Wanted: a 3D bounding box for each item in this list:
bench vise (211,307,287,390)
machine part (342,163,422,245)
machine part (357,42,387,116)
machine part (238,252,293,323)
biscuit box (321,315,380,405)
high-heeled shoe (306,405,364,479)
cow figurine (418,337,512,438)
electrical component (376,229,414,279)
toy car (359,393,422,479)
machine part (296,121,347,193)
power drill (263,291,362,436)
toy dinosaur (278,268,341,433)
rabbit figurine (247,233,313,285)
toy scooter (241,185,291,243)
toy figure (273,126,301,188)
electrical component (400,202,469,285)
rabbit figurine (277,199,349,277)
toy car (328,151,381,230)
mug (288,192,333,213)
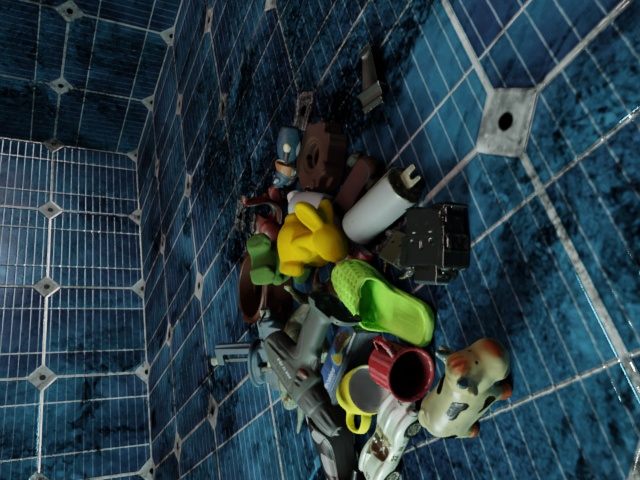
[{"bbox_3d":[-0.172,0.279,1.364,0.129,0.241,0.223,-63,-38,-61],"label":"bench vise"},{"bbox_3d":[0.114,-0.061,1.016,0.243,0.079,0.079,-46,48,49],"label":"machine part"},{"bbox_3d":[0.105,-0.334,1.110,0.084,0.039,0.139,155,114,-63],"label":"machine part"},{"bbox_3d":[-0.154,0.127,1.468,0.201,0.087,0.201,-8,81,60],"label":"machine part"},{"bbox_3d":[0.053,0.248,1.099,0.059,0.063,0.202,55,132,51],"label":"biscuit box"},{"bbox_3d":[0.028,0.441,1.109,0.249,0.086,0.145,-125,32,-50],"label":"high-heeled shoe"},{"bbox_3d":[0.203,0.210,0.767,0.086,0.127,0.194,61,140,41],"label":"cow figurine"},{"bbox_3d":[0.145,0.027,0.987,0.078,0.045,0.102,-58,32,-7],"label":"electrical component"},{"bbox_3d":[0.123,0.358,0.963,0.074,0.056,0.201,48,128,53],"label":"toy car"},{"bbox_3d":[-0.001,-0.195,1.265,0.179,0.056,0.179,-18,70,60],"label":"machine part"},{"bbox_3d":[-0.001,0.214,1.000,0.232,0.086,0.207,39,117,37],"label":"power drill"},{"bbox_3d":[-0.042,0.245,1.229,0.192,0.131,0.404,-106,28,-52],"label":"toy dinosaur"},{"bbox_3d":[-0.070,0.054,1.281,0.159,0.170,0.121,59,-159,-63],"label":"rabbit figurine"},{"bbox_3d":[-0.153,-0.066,1.442,0.075,0.135,0.183,27,111,57],"label":"toy scooter"},{"bbox_3d":[-0.082,-0.198,1.300,0.058,0.064,0.154,18,111,25],"label":"toy figure"},{"bbox_3d":[0.190,0.007,0.891,0.115,0.058,0.134,-8,78,63],"label":"electrical component"},{"bbox_3d":[-0.002,-0.003,1.130,0.173,0.122,0.162,8,101,54],"label":"rabbit figurine"},{"bbox_3d":[0.067,-0.094,1.129,0.089,0.053,0.202,53,137,24],"label":"toy car"},{"bbox_3d":[-0.015,-0.064,1.247,0.107,0.080,0.109,-7,71,53],"label":"mug"}]
